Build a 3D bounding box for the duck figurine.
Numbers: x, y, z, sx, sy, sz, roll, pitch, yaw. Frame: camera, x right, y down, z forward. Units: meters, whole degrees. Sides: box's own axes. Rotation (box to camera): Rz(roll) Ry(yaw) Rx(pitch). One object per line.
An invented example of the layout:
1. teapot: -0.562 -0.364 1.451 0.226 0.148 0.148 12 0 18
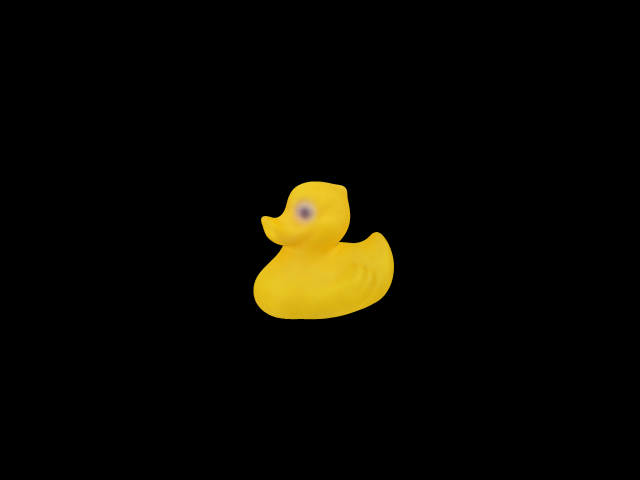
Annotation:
1. duck figurine: 0.004 0.001 0.400 0.105 0.086 0.077 -8 19 -24
